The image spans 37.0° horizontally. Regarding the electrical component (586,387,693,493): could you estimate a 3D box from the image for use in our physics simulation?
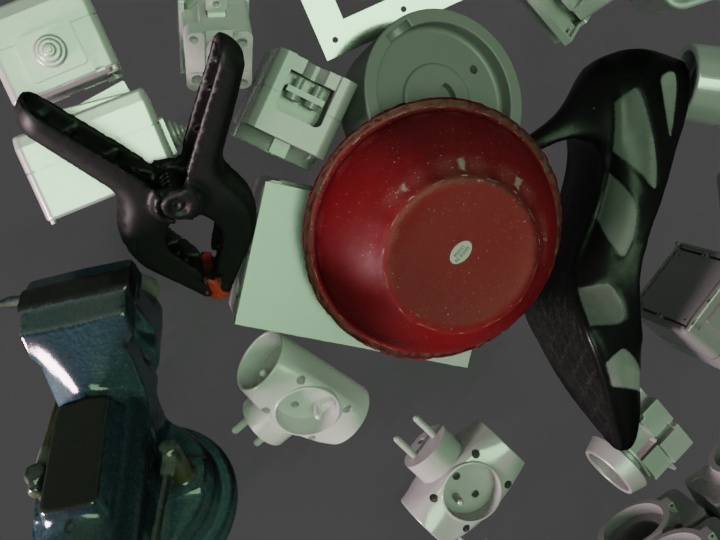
[{"bbox_3d":[0.191,0.121,0.749,0.055,0.048,0.066,-44,104,-10],"label":"electrical component"}]

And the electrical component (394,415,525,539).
[{"bbox_3d":[0.057,0.131,0.723,0.079,0.044,0.077,44,88,-13],"label":"electrical component"}]

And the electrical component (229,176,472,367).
[{"bbox_3d":[0.000,0.000,0.683,0.150,0.062,0.089,12,96,-13],"label":"electrical component"}]

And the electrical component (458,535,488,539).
[{"bbox_3d":[0.063,0.217,0.738,0.043,0.043,0.081,41,89,-14],"label":"electrical component"}]

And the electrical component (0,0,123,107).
[{"bbox_3d":[-0.176,-0.129,0.610,0.062,0.096,0.061,-24,100,-7],"label":"electrical component"}]

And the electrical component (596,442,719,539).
[{"bbox_3d":[0.253,0.181,0.738,0.186,0.105,0.060,-33,103,-5],"label":"electrical component"}]

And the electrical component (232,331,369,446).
[{"bbox_3d":[-0.048,0.086,0.692,0.079,0.044,0.077,-41,123,21],"label":"electrical component"}]

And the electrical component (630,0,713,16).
[{"bbox_3d":[0.197,-0.215,0.691,0.054,0.059,0.095,-19,102,-8],"label":"electrical component"}]

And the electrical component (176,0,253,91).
[{"bbox_3d":[-0.086,-0.141,0.637,0.042,0.063,0.081,-4,141,-10],"label":"electrical component"}]

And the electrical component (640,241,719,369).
[{"bbox_3d":[0.237,0.028,0.716,0.061,0.096,0.061,37,90,-15],"label":"electrical component"}]

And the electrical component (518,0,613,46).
[{"bbox_3d":[0.112,-0.211,0.666,0.121,0.063,0.078,46,47,-14],"label":"electrical component"}]

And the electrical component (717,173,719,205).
[{"bbox_3d":[0.300,-0.044,0.737,0.096,0.061,0.061,-11,100,-10],"label":"electrical component"}]

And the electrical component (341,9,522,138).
[{"bbox_3d":[0.039,-0.101,0.672,0.108,0.060,0.108,3,84,-24],"label":"electrical component"}]

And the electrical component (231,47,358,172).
[{"bbox_3d":[-0.042,-0.095,0.645,0.050,0.089,0.055,24,93,-14],"label":"electrical component"}]

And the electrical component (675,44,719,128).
[{"bbox_3d":[0.236,-0.123,0.716,0.047,0.055,0.055,7,97,-8],"label":"electrical component"}]

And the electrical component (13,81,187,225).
[{"bbox_3d":[-0.151,-0.075,0.641,0.096,0.062,0.061,-23,102,-7],"label":"electrical component"}]
